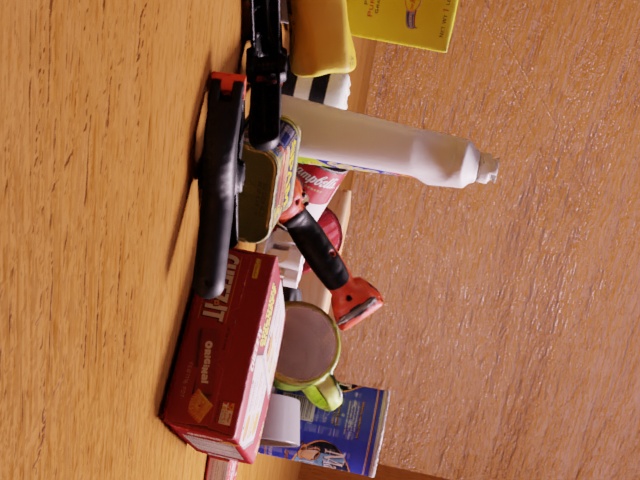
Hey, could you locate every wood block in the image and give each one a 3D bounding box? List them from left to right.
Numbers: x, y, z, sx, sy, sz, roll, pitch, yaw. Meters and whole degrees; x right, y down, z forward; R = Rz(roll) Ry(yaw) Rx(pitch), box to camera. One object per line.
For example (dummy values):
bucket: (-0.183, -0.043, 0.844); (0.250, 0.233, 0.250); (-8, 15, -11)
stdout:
wood block: (-0.018, 0.029, 1.580); (0.091, 0.090, 0.206); (89, 13, -68)

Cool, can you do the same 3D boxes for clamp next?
clamp: (-0.078, -0.042, 0.835); (0.120, 0.039, 0.171); (-96, -172, -60)
clamp: (-0.047, -0.144, 0.929); (0.210, 0.036, 0.164); (102, -11, -83)

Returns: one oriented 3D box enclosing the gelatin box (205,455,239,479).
gelatin box: (-0.118, 0.281, 1.290); (0.073, 0.030, 0.089); (-69, 169, -68)

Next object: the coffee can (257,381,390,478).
coffee can: (0.004, 0.213, 1.248); (0.103, 0.140, 0.103); (12, 89, -86)

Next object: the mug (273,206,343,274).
mug: (-0.032, 0.007, 1.405); (0.117, 0.093, 0.081); (-40, 178, 16)

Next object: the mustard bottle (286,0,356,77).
mustard bottle: (-0.008, -0.242, 0.935); (0.096, 0.058, 0.191); (-119, -159, -76)

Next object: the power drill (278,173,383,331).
power drill: (-0.008, 0.001, 1.169); (0.057, 0.187, 0.184); (-35, -173, 5)

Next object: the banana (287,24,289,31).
banana: (-0.020, -0.260, 1.127); (0.198, 0.037, 0.069); (91, -8, -76)

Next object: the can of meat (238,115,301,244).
can of meat: (-0.058, -0.057, 0.989); (0.084, 0.057, 0.102); (-65, 166, -62)

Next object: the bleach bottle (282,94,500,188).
bleach bottle: (0.057, -0.096, 1.086); (0.102, 0.251, 0.068); (13, 89, -86)

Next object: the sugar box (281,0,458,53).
sugar box: (0.042, -0.238, 1.003); (0.048, 0.176, 0.093); (-71, 171, -74)

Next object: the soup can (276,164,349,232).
soup can: (-0.016, -0.065, 1.279); (0.102, 0.068, 0.068); (-58, -173, 30)

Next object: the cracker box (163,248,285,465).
cracker box: (-0.084, 0.114, 1.002); (0.214, 0.072, 0.164); (86, 15, -72)
